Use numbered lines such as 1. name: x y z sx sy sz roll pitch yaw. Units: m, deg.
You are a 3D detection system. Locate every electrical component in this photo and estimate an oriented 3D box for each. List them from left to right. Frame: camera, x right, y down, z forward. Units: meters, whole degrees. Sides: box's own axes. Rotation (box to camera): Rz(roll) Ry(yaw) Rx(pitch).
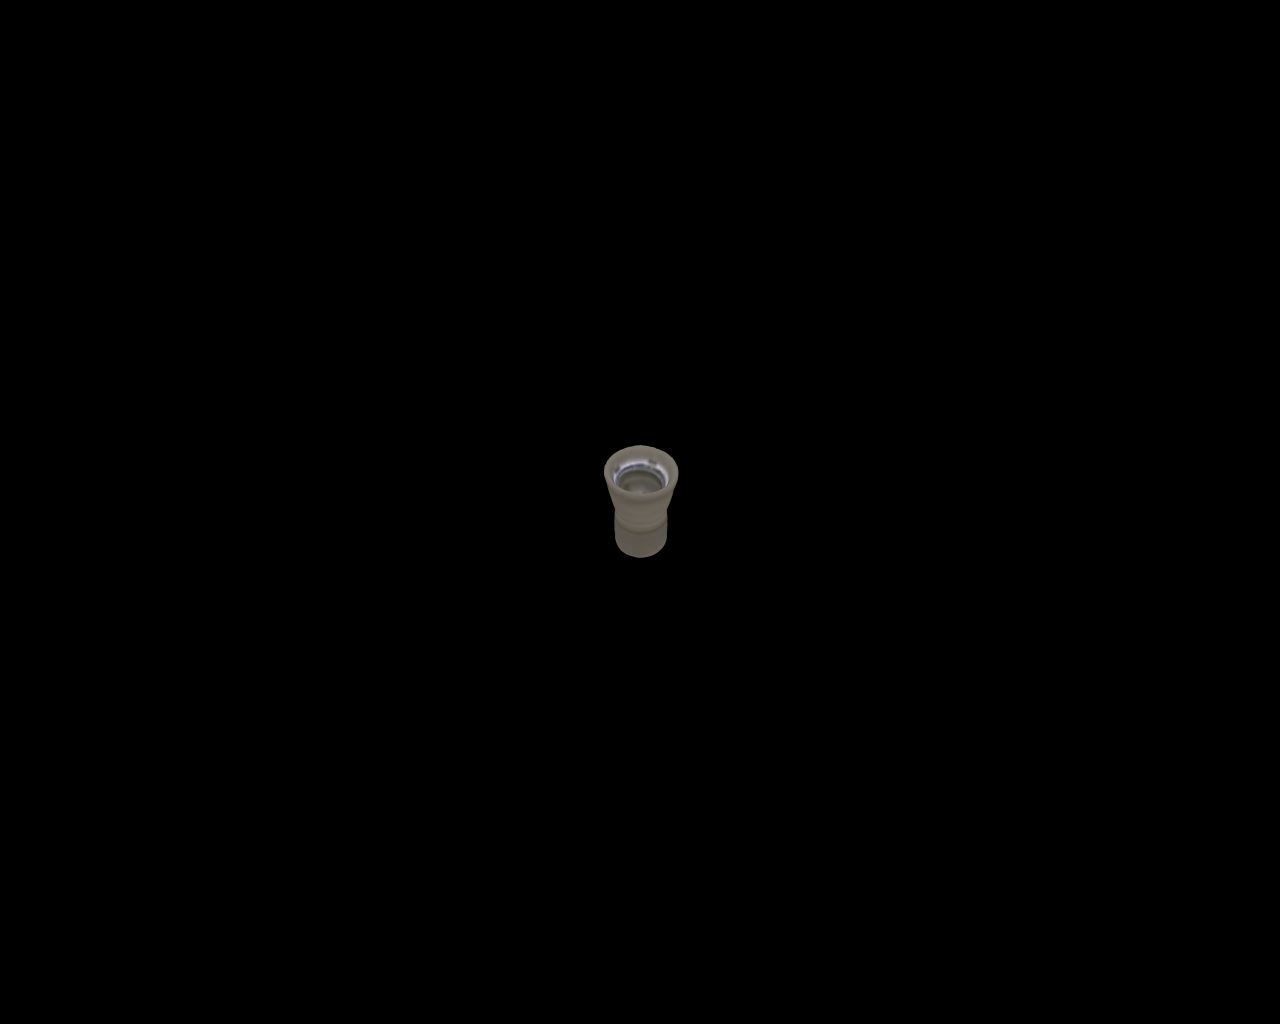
1. electrical component: 0.001 -0.003 0.650 0.044 0.044 0.065 0 -44 0
